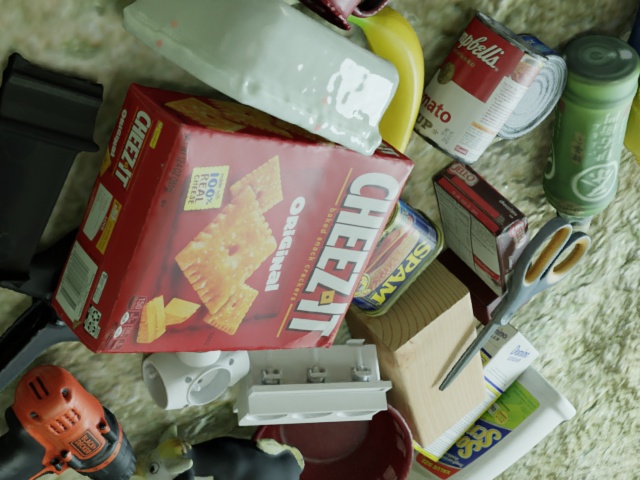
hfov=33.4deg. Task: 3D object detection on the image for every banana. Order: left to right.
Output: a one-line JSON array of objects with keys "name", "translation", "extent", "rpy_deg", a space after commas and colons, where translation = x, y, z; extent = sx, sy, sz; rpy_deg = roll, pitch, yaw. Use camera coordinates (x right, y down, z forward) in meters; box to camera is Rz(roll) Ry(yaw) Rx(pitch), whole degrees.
[{"name": "banana", "translation": [0.044, -0.103, 0.810], "extent": [0.069, 0.037, 0.198], "rpy_deg": [-7, 134, -7]}]

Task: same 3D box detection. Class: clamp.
[{"name": "clamp", "translation": [-0.182, 0.032, 0.718], "extent": [0.209, 0.036, 0.164], "rpy_deg": [-26, 136, -29]}]

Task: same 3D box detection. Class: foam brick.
[{"name": "foam brick", "translation": [0.158, 0.039, 1.035], "extent": [0.053, 0.078, 0.051], "rpy_deg": [-37, 144, -10]}]

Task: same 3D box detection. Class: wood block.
[{"name": "wood block", "translation": [0.093, 0.103, 1.028], "extent": [0.090, 0.090, 0.206], "rpy_deg": [-36, 145, -11]}]

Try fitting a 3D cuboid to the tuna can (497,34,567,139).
[{"name": "tuna can", "translation": [0.168, -0.129, 0.905], "extent": [0.086, 0.034, 0.086], "rpy_deg": [-27, 143, -23]}]

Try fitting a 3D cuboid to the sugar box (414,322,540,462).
[{"name": "sugar box", "translation": [0.164, 0.167, 1.210], "extent": [0.176, 0.048, 0.093], "rpy_deg": [-48, 146, 0]}]

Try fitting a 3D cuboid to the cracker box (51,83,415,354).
[{"name": "cracker box", "translation": [-0.053, -0.006, 0.725], "extent": [0.213, 0.072, 0.164], "rpy_deg": [5, 117, -44]}]

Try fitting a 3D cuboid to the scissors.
[{"name": "scissors", "translation": [0.183, 0.059, 0.978], "extent": [0.096, 0.016, 0.202], "rpy_deg": [-7, 134, -41]}]

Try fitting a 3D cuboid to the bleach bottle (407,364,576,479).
[{"name": "bleach bottle", "translation": [0.177, 0.253, 1.261], "extent": [0.251, 0.103, 0.068], "rpy_deg": [-45, 141, 1]}]

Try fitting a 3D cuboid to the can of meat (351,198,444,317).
[{"name": "can of meat", "translation": [0.044, 0.007, 0.905], "extent": [0.102, 0.057, 0.083], "rpy_deg": [-48, 143, 7]}]

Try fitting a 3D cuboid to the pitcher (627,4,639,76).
[{"name": "pitcher", "translation": [0.347, -0.252, 0.888], "extent": [0.145, 0.149, 0.243], "rpy_deg": [-11, 134, -12]}]

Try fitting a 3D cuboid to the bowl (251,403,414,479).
[{"name": "bowl", "translation": [0.007, 0.197, 1.036], "extent": [0.162, 0.055, 0.162], "rpy_deg": [-3, 117, -5]}]

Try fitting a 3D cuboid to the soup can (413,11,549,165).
[{"name": "soup can", "translation": [0.122, -0.119, 0.840], "extent": [0.068, 0.069, 0.102], "rpy_deg": [10, 120, -50]}]

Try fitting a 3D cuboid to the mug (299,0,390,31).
[{"name": "mug", "translation": [0.012, -0.180, 0.641], "extent": [0.081, 0.093, 0.117], "rpy_deg": [-52, 135, 4]}]

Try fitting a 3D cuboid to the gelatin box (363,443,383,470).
[{"name": "gelatin box", "translation": [0.038, 0.210, 1.101], "extent": [0.030, 0.073, 0.089], "rpy_deg": [8, 121, -51]}]

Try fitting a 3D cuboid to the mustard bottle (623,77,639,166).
[{"name": "mustard bottle", "translation": [0.331, -0.121, 1.026], "extent": [0.096, 0.058, 0.191], "rpy_deg": [-59, 155, 7]}]

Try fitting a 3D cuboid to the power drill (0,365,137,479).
[{"name": "power drill", "translation": [-0.237, 0.188, 0.815], "extent": [0.187, 0.057, 0.184], "rpy_deg": [-37, 149, -12]}]

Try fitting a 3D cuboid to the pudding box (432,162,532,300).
[{"name": "pudding box", "translation": [0.148, -0.008, 0.965], "extent": [0.039, 0.090, 0.113], "rpy_deg": [-34, 145, -11]}]
